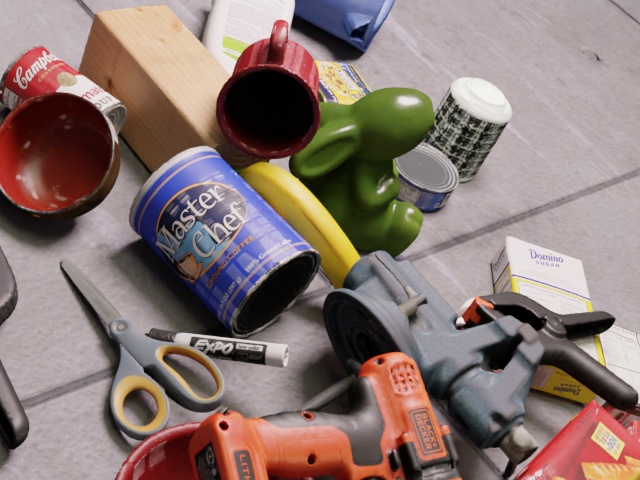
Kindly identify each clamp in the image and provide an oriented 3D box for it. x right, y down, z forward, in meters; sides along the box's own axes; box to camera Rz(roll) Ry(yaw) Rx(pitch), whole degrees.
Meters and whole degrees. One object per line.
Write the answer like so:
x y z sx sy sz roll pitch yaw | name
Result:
-0.273 0.063 0.800 0.164 0.036 0.210 22 38 -9 | clamp
0.215 0.097 0.977 0.171 0.039 0.120 12 32 -18 | clamp

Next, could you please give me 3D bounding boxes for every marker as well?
-0.085 0.087 0.864 0.121 0.020 0.020 6 36 12 | marker

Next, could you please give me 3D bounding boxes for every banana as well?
-0.005 -0.004 0.970 0.037 0.070 0.198 -42 93 -15 | banana

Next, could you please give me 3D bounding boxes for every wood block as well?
-0.143 -0.133 1.056 0.090 0.091 0.206 -17 57 -42 | wood block

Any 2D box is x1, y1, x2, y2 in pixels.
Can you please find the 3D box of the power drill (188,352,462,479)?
0.015 0.174 0.727 0.187 0.057 0.184 -4 63 -32 | power drill

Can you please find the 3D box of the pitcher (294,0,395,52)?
-0.015 -0.353 1.356 0.243 0.145 0.149 26 7 2 | pitcher

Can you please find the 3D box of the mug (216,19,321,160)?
-0.042 -0.143 0.963 0.093 0.117 0.081 6 34 1 | mug

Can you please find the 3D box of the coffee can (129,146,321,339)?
-0.083 0.001 0.930 0.140 0.103 0.102 44 41 19 | coffee can

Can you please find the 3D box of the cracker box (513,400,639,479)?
0.255 0.255 0.872 0.214 0.072 0.163 43 41 17 | cracker box

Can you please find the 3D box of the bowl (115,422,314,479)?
-0.073 0.208 0.741 0.162 0.055 0.162 17 39 -14 | bowl

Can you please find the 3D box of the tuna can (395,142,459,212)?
0.109 -0.071 1.184 0.086 0.034 0.086 16 39 -14 | tuna can

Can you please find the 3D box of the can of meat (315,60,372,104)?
0.011 -0.160 1.207 0.083 0.058 0.102 -2 47 -36 | can of meat

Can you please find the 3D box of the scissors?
-0.165 0.089 0.848 0.202 0.016 0.096 28 56 24 | scissors

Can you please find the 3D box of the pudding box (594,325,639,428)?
0.310 0.138 1.065 0.090 0.039 0.113 19 37 -11 | pudding box

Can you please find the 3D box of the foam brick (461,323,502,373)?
0.145 0.122 0.972 0.078 0.051 0.052 35 38 9 | foam brick

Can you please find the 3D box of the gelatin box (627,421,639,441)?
0.320 0.218 0.987 0.089 0.030 0.073 28 38 0 | gelatin box

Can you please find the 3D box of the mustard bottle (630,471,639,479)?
0.336 0.215 0.864 0.191 0.058 0.096 -3 50 -37 | mustard bottle

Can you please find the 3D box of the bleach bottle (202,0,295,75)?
-0.095 -0.205 1.192 0.102 0.068 0.250 19 42 -6 | bleach bottle

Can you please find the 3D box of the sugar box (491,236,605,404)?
0.228 0.078 1.079 0.093 0.048 0.176 18 36 -11 | sugar box

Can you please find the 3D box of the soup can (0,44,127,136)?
-0.243 -0.129 1.010 0.102 0.069 0.068 35 39 8 | soup can
